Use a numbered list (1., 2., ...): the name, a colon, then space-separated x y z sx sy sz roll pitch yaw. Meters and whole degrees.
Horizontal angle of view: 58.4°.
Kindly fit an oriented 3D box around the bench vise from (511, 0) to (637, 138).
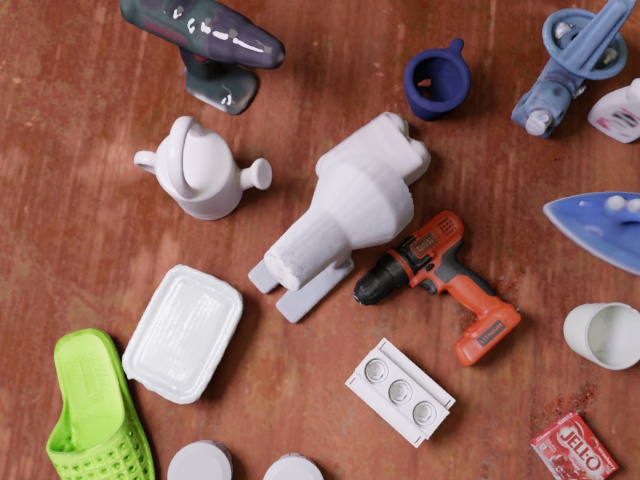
1. bench vise: 0.352 -0.235 0.756 0.121 0.220 0.207 13 81 2

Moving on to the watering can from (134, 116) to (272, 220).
1. watering can: -0.152 -0.095 0.739 0.173 0.194 0.101 -13 81 -3

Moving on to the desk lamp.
1. desk lamp: 0.007 0.003 0.714 0.118 0.213 0.203 45 83 7

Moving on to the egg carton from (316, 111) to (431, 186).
1. egg carton: 0.076 -0.106 0.806 0.150 0.069 0.107 -37 83 -6

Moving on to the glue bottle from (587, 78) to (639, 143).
1. glue bottle: 0.434 -0.186 0.772 0.078 0.173 0.037 29 81 4

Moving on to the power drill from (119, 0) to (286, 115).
1. power drill: -0.142 -0.249 0.757 0.229 0.208 0.076 27 81 4

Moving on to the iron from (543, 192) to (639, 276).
1. iron: 0.446 -0.020 0.761 0.258 0.141 0.119 16 81 2

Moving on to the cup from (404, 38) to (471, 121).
1. cup: 0.164 -0.221 0.814 0.091 0.095 0.118 28 81 4
